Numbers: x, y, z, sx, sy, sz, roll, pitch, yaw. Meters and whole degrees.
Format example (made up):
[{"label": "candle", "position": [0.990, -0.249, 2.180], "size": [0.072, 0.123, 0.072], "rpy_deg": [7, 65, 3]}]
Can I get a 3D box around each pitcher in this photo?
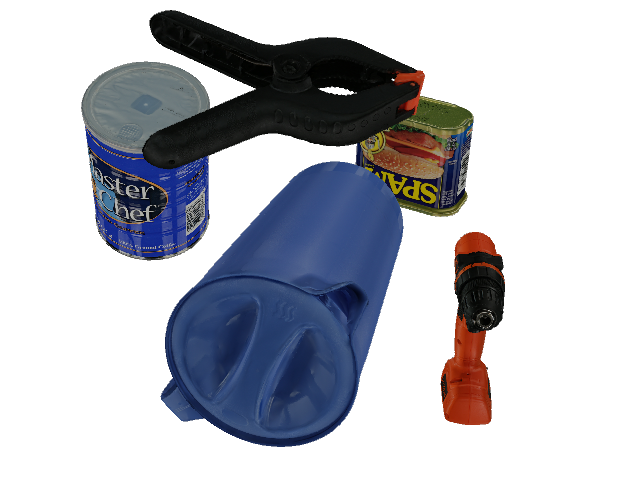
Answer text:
[{"label": "pitcher", "position": [-0.020, 0.037, 0.800], "size": [0.149, 0.145, 0.242], "rpy_deg": [9, 27, 12]}]

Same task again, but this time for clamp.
[{"label": "clamp", "position": [-0.026, -0.082, 0.630], "size": [0.171, 0.120, 0.039], "rpy_deg": [6, -32, 1]}]

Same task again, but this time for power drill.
[{"label": "power drill", "position": [0.168, 0.104, 1.165], "size": [0.057, 0.188, 0.184], "rpy_deg": [5, 24, 4]}]

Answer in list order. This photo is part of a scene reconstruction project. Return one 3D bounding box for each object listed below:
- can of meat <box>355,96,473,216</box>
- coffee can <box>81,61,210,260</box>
[{"label": "can of meat", "position": [0.080, -0.078, 0.928], "size": [0.102, 0.084, 0.057], "rpy_deg": [17, 35, 21]}, {"label": "coffee can", "position": [-0.146, -0.066, 0.911], "size": [0.102, 0.103, 0.140], "rpy_deg": [0, -40, -6]}]
